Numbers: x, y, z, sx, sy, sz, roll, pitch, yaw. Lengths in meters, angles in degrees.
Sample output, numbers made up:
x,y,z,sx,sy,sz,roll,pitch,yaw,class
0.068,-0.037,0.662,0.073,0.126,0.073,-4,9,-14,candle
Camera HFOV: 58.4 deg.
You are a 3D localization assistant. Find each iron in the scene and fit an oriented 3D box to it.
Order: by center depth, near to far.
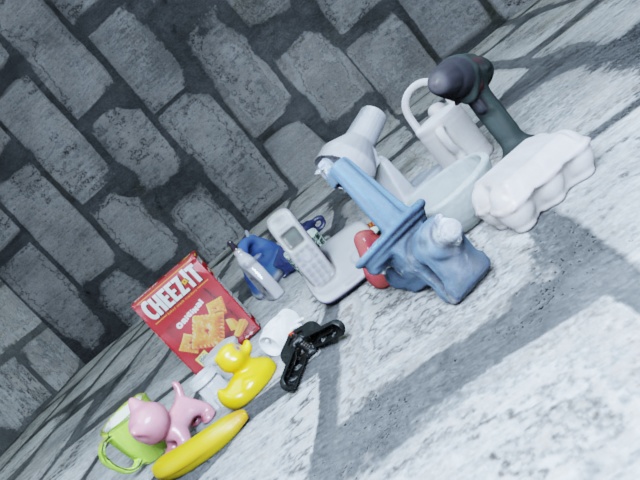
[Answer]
x,y,z,sx,sy,sz,roll,pitch,yaw,class
-0.172,0.057,1.521,0.118,0.141,0.258,-38,11,12,iron

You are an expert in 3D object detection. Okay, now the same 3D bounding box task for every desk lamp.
x,y,z,sx,sy,sz,roll,pitch,yaw,class
0.119,-0.157,1.177,0.203,0.213,0.117,-45,12,-25,desk lamp

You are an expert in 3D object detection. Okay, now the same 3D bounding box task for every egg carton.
x,y,z,sx,sy,sz,roll,pitch,yaw,class
0.264,-0.076,0.719,0.150,0.069,0.107,-41,10,-5,egg carton

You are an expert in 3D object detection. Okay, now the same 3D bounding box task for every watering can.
x,y,z,sx,sy,sz,roll,pitch,yaw,class
0.231,-0.220,1.096,0.101,0.194,0.172,-40,10,1,watering can

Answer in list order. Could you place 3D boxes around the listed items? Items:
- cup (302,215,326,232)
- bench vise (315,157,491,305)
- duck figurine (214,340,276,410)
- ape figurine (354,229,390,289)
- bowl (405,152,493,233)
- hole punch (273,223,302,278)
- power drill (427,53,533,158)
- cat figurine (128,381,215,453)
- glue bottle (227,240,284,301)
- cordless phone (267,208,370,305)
x,y,z,sx,sy,sz,roll,pitch,yaw,class
-0.017,0.009,1.300,0.118,0.095,0.091,-40,10,1,cup
0.098,-0.030,0.698,0.122,0.220,0.207,-47,13,-34,bench vise
-0.130,0.205,0.900,0.105,0.086,0.077,-46,12,-31,duck figurine
0.088,0.022,0.874,0.076,0.092,0.077,-40,10,0,ape figurine
0.196,-0.051,0.845,0.167,0.075,0.167,-39,10,9,bowl
-0.072,0.025,1.441,0.101,0.091,0.109,-31,14,42,hole punch
0.257,-0.204,0.894,0.075,0.208,0.230,-33,13,33,power drill
-0.248,0.282,0.909,0.067,0.118,0.128,-31,14,40,cat figurine
-0.155,0.067,1.326,0.037,0.173,0.078,-44,11,-21,glue bottle
0.009,0.003,0.974,0.147,0.185,0.094,-39,11,7,cordless phone
